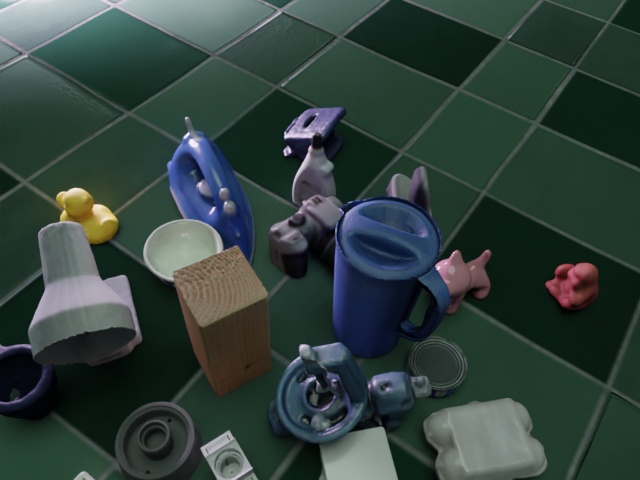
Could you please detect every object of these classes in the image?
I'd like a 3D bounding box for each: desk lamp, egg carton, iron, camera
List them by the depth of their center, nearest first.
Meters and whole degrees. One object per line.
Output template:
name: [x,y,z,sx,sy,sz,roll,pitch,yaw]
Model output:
egg carton: [0.216,0.269,0.757,0.150,0.069,0.107,-7,53,-9]
desk lamp: [-0.315,0.089,0.767,0.118,0.213,0.203,-16,55,-16]
camera: [0.009,0.003,0.928,0.143,0.101,0.136,-33,61,-26]
iron: [-0.174,-0.082,0.955,0.119,0.141,0.257,-22,57,-19]

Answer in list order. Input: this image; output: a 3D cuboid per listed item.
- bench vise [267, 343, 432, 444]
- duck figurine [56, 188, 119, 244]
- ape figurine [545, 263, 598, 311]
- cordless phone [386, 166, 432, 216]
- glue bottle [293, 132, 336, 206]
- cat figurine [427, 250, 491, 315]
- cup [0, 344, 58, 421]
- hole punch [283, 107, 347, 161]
bench vise: [0.035,0.174,0.723,0.208,0.220,0.121,-19,56,-17]
duck figurine: [-0.388,-0.046,0.947,0.104,0.086,0.077,21,54,12]
ape figurine: [0.411,0.068,0.912,0.076,0.092,0.078,17,53,9]
cordless phone: [0.158,-0.070,0.941,0.094,0.185,0.147,-1,52,-4]
glue bottle: [-0.007,-0.115,0.972,0.078,0.173,0.037,24,55,14]
cat figurine: [0.217,0.056,0.891,0.128,0.118,0.067,-26,58,-22]
cup: [-0.396,0.191,0.758,0.117,0.095,0.092,38,59,23]
hole punch: [-0.011,-0.208,1.096,0.101,0.091,0.109,24,54,14]
